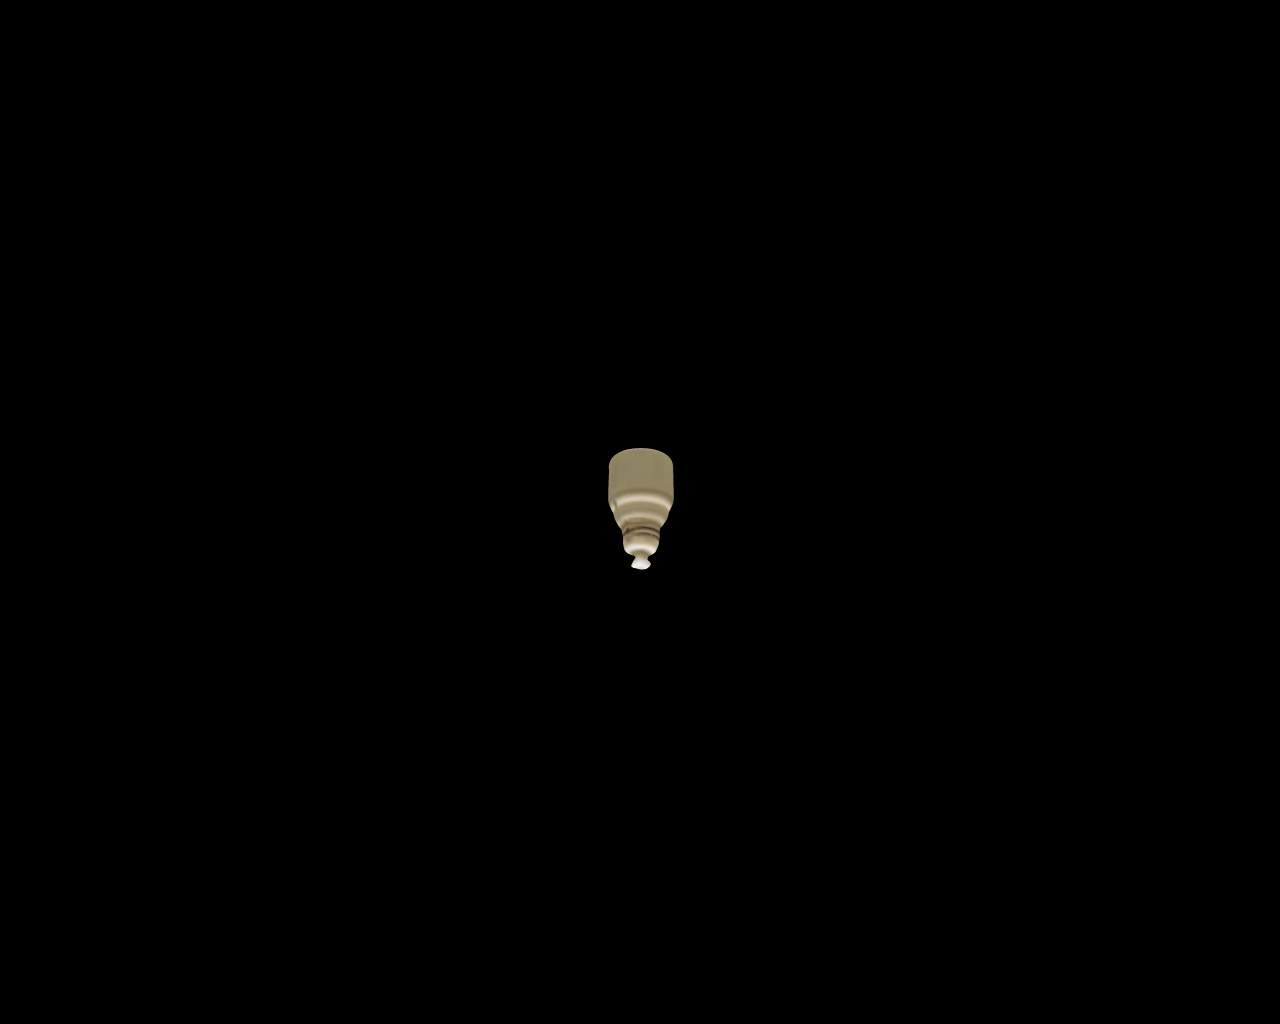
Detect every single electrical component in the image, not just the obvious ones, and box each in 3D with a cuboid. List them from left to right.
[{"bbox_3d":[0.001,-0.003,0.650,0.040,0.078,0.040,0,-24,0],"label":"electrical component"}]
